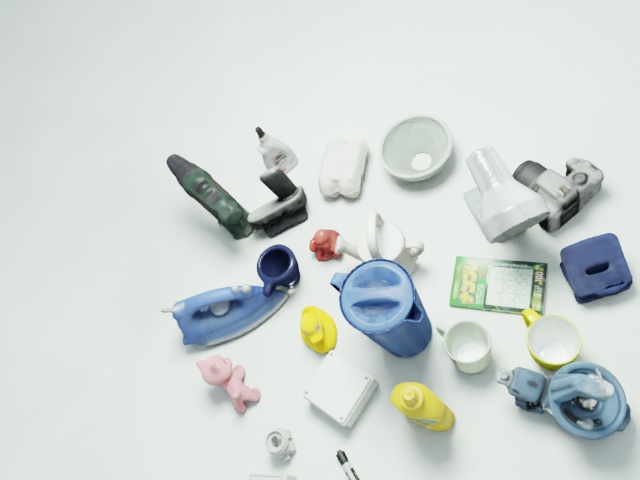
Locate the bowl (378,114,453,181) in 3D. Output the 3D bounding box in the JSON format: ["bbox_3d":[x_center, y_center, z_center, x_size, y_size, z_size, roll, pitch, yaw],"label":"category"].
[{"bbox_3d":[0.219,-0.194,1.282,0.167,0.075,0.167,-9,63,18],"label":"bowl"}]

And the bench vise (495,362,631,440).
[{"bbox_3d":[0.387,0.253,0.915,0.207,0.220,0.121,-6,64,19],"label":"bench vise"}]

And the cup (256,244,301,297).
[{"bbox_3d":[-0.085,0.080,1.260,0.091,0.095,0.118,9,70,25],"label":"cup"}]

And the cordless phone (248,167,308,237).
[{"bbox_3d":[-0.116,-0.097,1.304,0.147,0.185,0.094,-31,58,6],"label":"cordless phone"}]

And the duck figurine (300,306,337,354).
[{"bbox_3d":[-0.014,0.178,1.190,0.077,0.086,0.104,-29,59,7],"label":"duck figurine"}]

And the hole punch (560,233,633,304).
[{"bbox_3d":[0.503,0.052,1.042,0.108,0.091,0.101,-20,60,12],"label":"hole punch"}]

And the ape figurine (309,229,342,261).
[{"bbox_3d":[0.012,0.005,1.259,0.077,0.092,0.076,30,80,31],"label":"ape figurine"}]

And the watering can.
[{"bbox_3d":[0.117,0.015,1.152,0.172,0.194,0.101,-23,59,10],"label":"watering can"}]

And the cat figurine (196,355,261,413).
[{"bbox_3d":[-0.197,0.290,1.190,0.067,0.118,0.127,-44,58,-2],"label":"cat figurine"}]

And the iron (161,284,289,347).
[{"bbox_3d":[-0.210,0.140,1.254,0.258,0.142,0.118,-21,60,11],"label":"iron"}]

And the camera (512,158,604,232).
[{"bbox_3d":[0.459,-0.114,1.133,0.143,0.101,0.136,-42,58,-1],"label":"camera"}]

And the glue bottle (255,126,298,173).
[{"bbox_3d":[-0.115,-0.217,1.368,0.078,0.173,0.037,-44,58,-2],"label":"glue bottle"}]

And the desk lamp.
[{"bbox_3d":[0.342,-0.073,1.093,0.118,0.214,0.203,-27,59,8],"label":"desk lamp"}]

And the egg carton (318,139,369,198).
[{"bbox_3d":[0.055,-0.168,1.338,0.107,0.070,0.150,3,67,23],"label":"egg carton"}]

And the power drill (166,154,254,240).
[{"bbox_3d":[-0.244,-0.092,1.338,0.228,0.209,0.076,38,84,31],"label":"power drill"}]
